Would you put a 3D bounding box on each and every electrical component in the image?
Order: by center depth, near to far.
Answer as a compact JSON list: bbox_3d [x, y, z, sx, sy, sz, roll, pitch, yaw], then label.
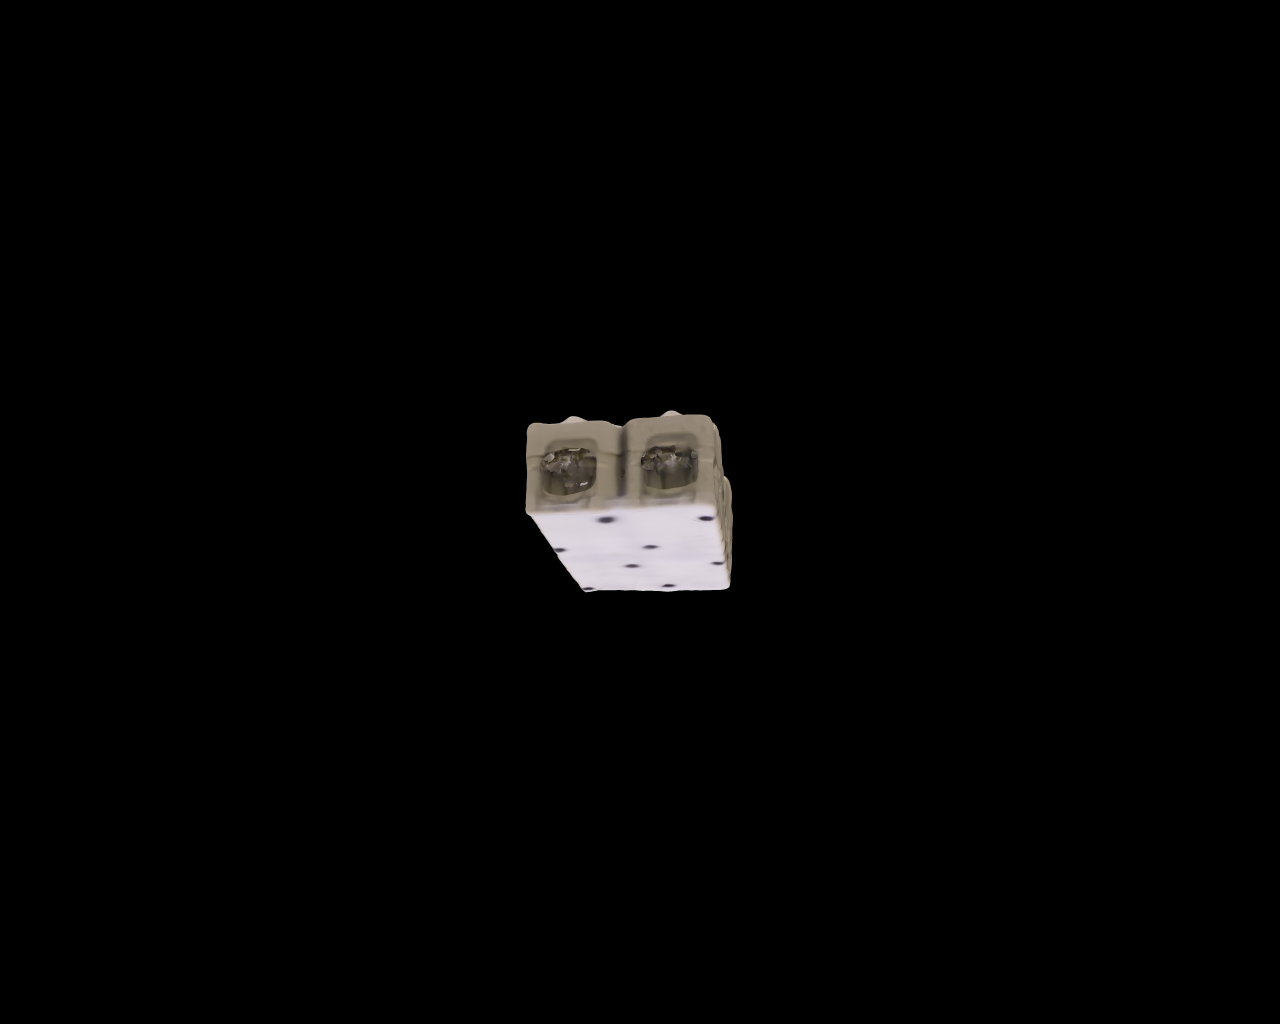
[{"bbox_3d":[0.001,-0.003,0.650,0.105,0.060,0.186,-2,-18,7],"label":"electrical component"}]
